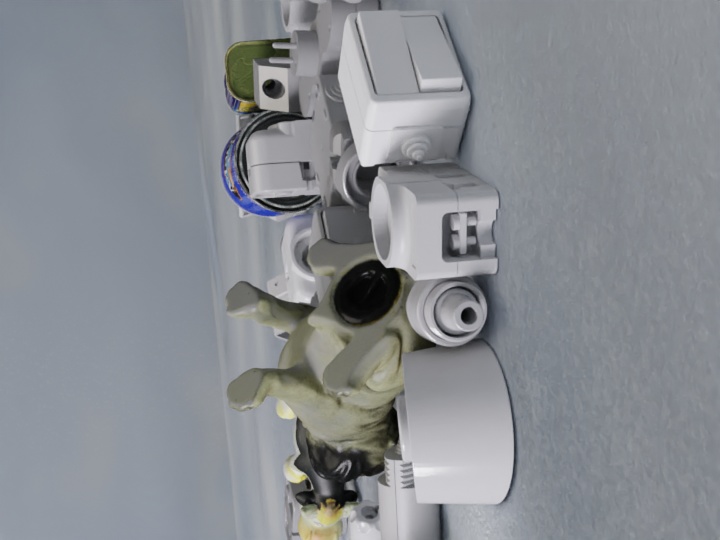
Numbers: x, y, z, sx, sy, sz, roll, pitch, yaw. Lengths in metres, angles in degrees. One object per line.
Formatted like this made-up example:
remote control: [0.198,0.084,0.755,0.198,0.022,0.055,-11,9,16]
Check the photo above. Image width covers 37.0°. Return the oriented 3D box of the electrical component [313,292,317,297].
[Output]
electrical component: [-0.020,0.044,0.978,0.066,0.048,0.055,-107,9,-45]

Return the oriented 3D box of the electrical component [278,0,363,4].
electrical component: [-0.016,-0.235,0.785,0.138,0.074,0.052,19,143,51]

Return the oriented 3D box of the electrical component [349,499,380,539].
electrical component: [0.008,0.232,0.946,0.035,0.035,0.061,-109,16,-50]

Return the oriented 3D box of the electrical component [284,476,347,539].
electrical component: [-0.048,0.260,1.164,0.053,0.059,0.095,-108,18,-48]

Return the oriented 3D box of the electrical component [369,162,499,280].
electrical component: [0.040,-0.030,0.632,0.089,0.056,0.050,-128,35,-69]

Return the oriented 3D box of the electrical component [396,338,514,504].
electrical component: [0.055,0.092,0.645,0.099,0.064,0.099,-6,-90,-87]

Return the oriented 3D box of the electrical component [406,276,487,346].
electrical component: [0.053,0.023,0.621,0.062,0.043,0.043,-163,69,-77]

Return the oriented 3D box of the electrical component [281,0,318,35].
electrical component: [-0.036,-0.231,0.914,0.050,0.056,0.089,-109,18,-50]

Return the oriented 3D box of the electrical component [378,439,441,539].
electrical component: [0.035,0.157,0.764,0.043,0.043,0.081,-150,56,-76]

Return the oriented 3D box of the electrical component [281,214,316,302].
electrical component: [-0.043,-0.004,1.045,0.059,0.054,0.095,109,154,-63]

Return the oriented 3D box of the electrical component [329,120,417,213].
electrical component: [0.009,-0.074,0.762,0.057,0.058,0.078,-111,20,-62]

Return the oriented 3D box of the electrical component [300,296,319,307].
electrical component: [-0.012,0.072,0.900,0.063,0.079,0.121,-75,-8,-50]

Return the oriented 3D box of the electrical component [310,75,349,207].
electrical component: [-0.008,-0.098,0.851,0.099,0.048,0.099,100,161,-51]

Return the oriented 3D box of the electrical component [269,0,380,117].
electrical component: [-0.036,-0.175,0.868,0.138,0.074,0.052,116,150,-60]

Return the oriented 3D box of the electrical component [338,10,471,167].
electrical component: [0.027,-0.108,0.647,0.061,0.062,0.096,101,161,-52]

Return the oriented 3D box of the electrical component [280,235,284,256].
electrical component: [-0.061,-0.028,1.150,0.062,0.043,0.043,142,122,-75]

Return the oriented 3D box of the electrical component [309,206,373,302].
electrical component: [0.000,0.000,0.820,0.061,0.062,0.096,102,160,-54]

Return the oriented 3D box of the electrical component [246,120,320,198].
electrical component: [-0.050,-0.097,0.938,0.054,0.095,0.059,169,96,-78]

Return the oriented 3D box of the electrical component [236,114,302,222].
electrical component: [-0.097,-0.121,1.215,0.063,0.079,0.121,27,126,41]
